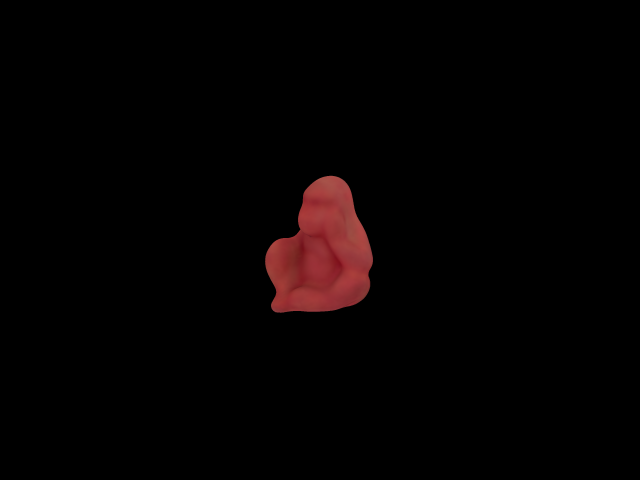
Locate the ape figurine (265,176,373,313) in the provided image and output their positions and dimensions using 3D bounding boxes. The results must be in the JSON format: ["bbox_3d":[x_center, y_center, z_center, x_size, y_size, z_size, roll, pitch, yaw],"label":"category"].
[{"bbox_3d":[0.004,0.001,0.400,0.077,0.092,0.076,10,15,42],"label":"ape figurine"}]
